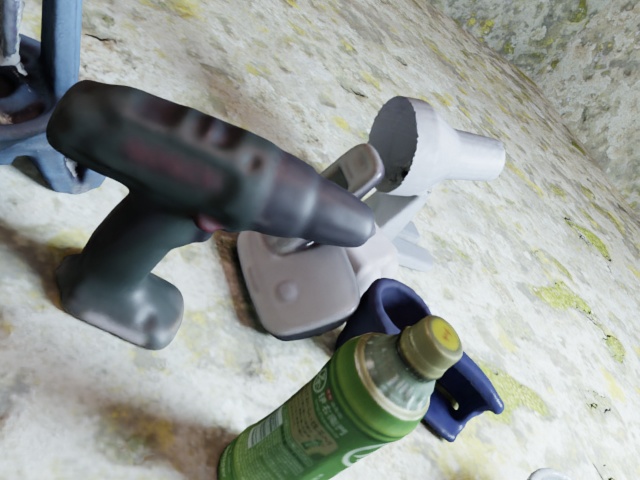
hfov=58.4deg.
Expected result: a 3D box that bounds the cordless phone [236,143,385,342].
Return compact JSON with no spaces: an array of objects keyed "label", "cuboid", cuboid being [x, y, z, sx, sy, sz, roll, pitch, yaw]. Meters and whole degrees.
[{"label":"cordless phone","cuboid":[0.005,0.002,0.570,0.094,0.184,0.147,9,46,-43]}]

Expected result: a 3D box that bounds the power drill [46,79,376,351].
[{"label":"power drill","cuboid":[-0.103,-0.008,0.438,0.230,0.208,0.075,31,34,-20]}]

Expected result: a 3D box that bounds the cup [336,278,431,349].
[{"label":"cup","cuboid":[0.057,0.106,0.593,0.092,0.094,0.118,43,32,-2]}]

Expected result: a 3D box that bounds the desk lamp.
[{"label":"desk lamp","cuboid":[0.130,-0.075,0.771,0.204,0.213,0.117,17,41,-36]}]

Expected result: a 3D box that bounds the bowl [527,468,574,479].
[{"label":"bowl","cuboid":[0.235,0.320,0.564,0.168,0.074,0.167,29,35,-22]}]

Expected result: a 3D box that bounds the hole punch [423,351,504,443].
[{"label":"hole punch","cuboid":[0.152,0.151,0.651,0.108,0.091,0.101,46,32,3]}]

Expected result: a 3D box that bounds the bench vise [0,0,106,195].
[{"label":"bench vise","cuboid":[-0.218,-0.139,0.451,0.121,0.219,0.208,50,32,9]}]

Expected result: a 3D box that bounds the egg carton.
[{"label":"egg carton","cuboid":[0.026,0.005,0.699,0.150,0.069,0.107,52,33,12]}]
